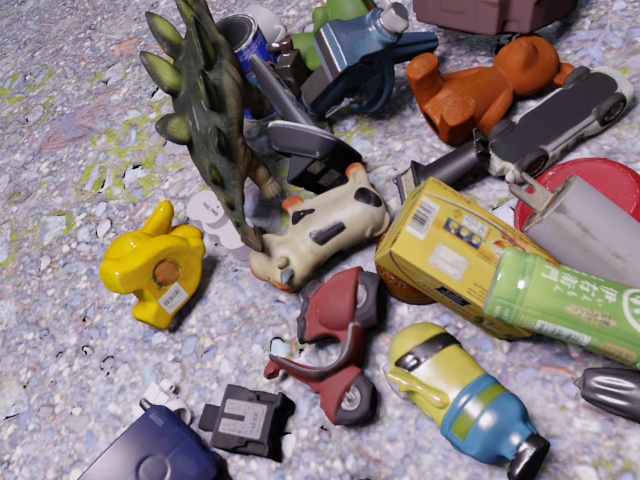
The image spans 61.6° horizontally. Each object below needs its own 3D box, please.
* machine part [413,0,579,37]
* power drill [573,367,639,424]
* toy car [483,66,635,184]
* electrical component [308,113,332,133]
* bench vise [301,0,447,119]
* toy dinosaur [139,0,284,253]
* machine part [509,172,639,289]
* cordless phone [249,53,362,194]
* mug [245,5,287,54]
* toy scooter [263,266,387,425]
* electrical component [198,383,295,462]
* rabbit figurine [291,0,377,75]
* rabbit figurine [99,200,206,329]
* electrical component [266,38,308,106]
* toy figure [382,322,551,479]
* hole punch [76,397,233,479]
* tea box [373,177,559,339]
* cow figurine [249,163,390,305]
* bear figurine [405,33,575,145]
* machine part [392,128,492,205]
[{"bbox_3d":[0.247,-0.359,0.760,0.201,0.087,0.201,-34,46,-29],"label":"machine part"},{"bbox_3d":[0.336,0.211,0.433,0.232,0.085,0.207,1,54,20],"label":"power drill"},{"bbox_3d":[0.294,-0.144,0.672,0.202,0.056,0.074,-35,60,1],"label":"toy car"},{"bbox_3d":[-0.012,-0.175,0.835,0.063,0.021,0.094,-24,54,7],"label":"electrical component"},{"bbox_3d":[0.084,-0.256,0.739,0.240,0.223,0.129,-21,74,-32],"label":"bench vise"},{"bbox_3d":[-0.142,-0.201,0.699,0.105,0.198,0.471,-21,70,9],"label":"toy dinosaur"},{"bbox_3d":[0.289,0.016,0.523,0.243,0.079,0.079,40,80,8],"label":"machine part"},{"bbox_3d":[-0.031,-0.164,0.741,0.089,0.146,0.184,-35,75,16],"label":"cordless phone"},{"bbox_3d":[-0.109,-0.341,0.943,0.110,0.080,0.107,27,84,36],"label":"mug"},{"bbox_3d":[0.004,0.116,0.623,0.135,0.075,0.184,-1,65,22],"label":"toy scooter"},{"bbox_3d":[-0.095,0.208,0.624,0.119,0.047,0.075,6,62,23],"label":"electrical component"},{"bbox_3d":[0.017,-0.319,0.875,0.170,0.121,0.159,-29,59,26],"label":"rabbit figurine"},{"bbox_3d":[-0.248,0.021,0.762,0.173,0.121,0.162,9,60,47],"label":"rabbit figurine"},{"bbox_3d":[-0.049,-0.256,0.832,0.045,0.102,0.078,-2,48,20],"label":"electrical component"},{"bbox_3d":[0.143,0.156,0.538,0.089,0.082,0.180,-41,49,-19],"label":"toy figure"},{"bbox_3d":[-0.182,0.254,0.581,0.142,0.092,0.116,41,82,9],"label":"hole punch"},{"bbox_3d":[0.156,0.021,0.570,0.169,0.068,0.098,34,74,-4],"label":"tea box"},{"bbox_3d":[-0.001,-0.002,0.693,0.195,0.085,0.127,-27,48,4],"label":"cow figurine"},{"bbox_3d":[0.227,-0.210,0.697,0.196,0.131,0.120,-32,67,9],"label":"bear figurine"},{"bbox_3d":[0.154,-0.087,0.684,0.139,0.039,0.084,-35,42,32],"label":"machine part"}]
